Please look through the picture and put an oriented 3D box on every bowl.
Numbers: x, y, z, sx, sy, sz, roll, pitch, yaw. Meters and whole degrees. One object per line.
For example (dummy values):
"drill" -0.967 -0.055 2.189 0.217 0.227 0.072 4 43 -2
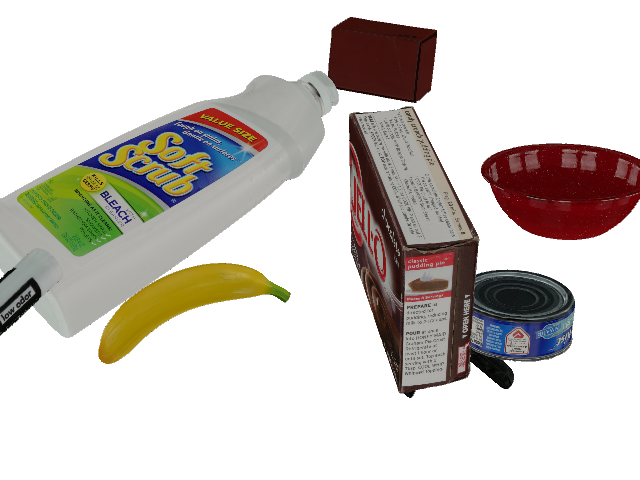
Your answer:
"bowl" 0.235 -0.043 1.025 0.162 0.055 0.162 -2 24 1

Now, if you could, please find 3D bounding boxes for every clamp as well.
"clamp" 0.145 0.103 1.168 0.120 0.171 0.039 6 -44 -5

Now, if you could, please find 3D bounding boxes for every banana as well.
"banana" -0.131 0.062 0.983 0.198 0.069 0.037 -19 25 14

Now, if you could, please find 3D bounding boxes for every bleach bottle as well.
"bleach bottle" -0.094 -0.045 0.710 0.250 0.103 0.068 -37 -27 -23

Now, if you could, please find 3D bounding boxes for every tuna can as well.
"tuna can" 0.142 0.053 0.778 0.086 0.034 0.086 0 23 0

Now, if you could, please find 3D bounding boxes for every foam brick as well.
"foam brick" 0.051 -0.149 0.878 0.078 0.051 0.053 13 25 18

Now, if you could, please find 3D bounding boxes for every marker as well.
"marker" -0.154 0.046 0.449 0.020 0.020 0.121 0 36 38

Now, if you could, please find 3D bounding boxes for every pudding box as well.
"pudding box" 0.042 0.002 0.516 0.039 0.090 0.113 -10 39 -8
